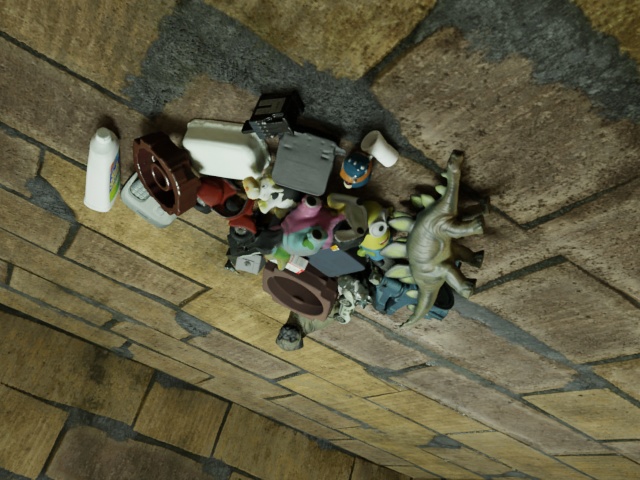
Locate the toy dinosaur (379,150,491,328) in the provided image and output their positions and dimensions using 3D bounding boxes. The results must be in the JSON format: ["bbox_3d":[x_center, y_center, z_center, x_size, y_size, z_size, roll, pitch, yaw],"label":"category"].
[{"bbox_3d":[0.228,0.032,1.090,0.199,0.105,0.470,16,128,23],"label":"toy dinosaur"}]

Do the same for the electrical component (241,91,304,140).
[{"bbox_3d":[-0.093,-0.220,0.959,0.119,0.075,0.047,4,147,27],"label":"electrical component"}]

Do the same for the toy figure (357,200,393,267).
[{"bbox_3d":[0.114,-0.013,1.176,0.089,0.082,0.180,6,149,15],"label":"toy figure"}]

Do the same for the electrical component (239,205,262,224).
[{"bbox_3d":[-0.180,-0.059,1.308,0.063,0.021,0.094,30,148,-19],"label":"electrical component"}]

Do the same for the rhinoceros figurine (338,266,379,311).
[{"bbox_3d":[0.118,0.126,1.365,0.073,0.112,0.190,-11,147,42],"label":"rhinoceros figurine"}]

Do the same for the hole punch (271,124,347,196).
[{"bbox_3d":[-0.024,-0.159,1.023,0.142,0.092,0.115,19,115,4],"label":"hole punch"}]

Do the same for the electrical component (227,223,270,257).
[{"bbox_3d":[-0.155,0.001,1.304,0.134,0.058,0.115,-20,168,42],"label":"electrical component"}]

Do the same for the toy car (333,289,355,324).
[{"bbox_3d":[0.078,0.169,1.487,0.056,0.073,0.201,16,149,4],"label":"toy car"}]

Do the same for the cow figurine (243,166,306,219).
[{"bbox_3d":[-0.085,-0.101,1.091,0.098,0.068,0.167,-27,165,15],"label":"cow figurine"}]

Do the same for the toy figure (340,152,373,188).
[{"bbox_3d":[0.066,-0.127,0.983,0.058,0.064,0.154,8,178,5],"label":"toy figure"}]

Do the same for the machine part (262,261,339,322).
[{"bbox_3d":[-0.048,0.118,1.428,0.202,0.087,0.200,25,150,8],"label":"machine part"}]

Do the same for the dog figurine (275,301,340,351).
[{"bbox_3d":[-0.026,0.249,1.557,0.172,0.190,0.121,14,149,3],"label":"dog figurine"}]

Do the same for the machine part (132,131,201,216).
[{"bbox_3d":[-0.321,-0.138,1.117,0.180,0.056,0.179,32,141,31],"label":"machine part"}]

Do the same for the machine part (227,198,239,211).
[{"bbox_3d":[-0.231,-0.082,1.264,0.139,0.039,0.084,37,137,2],"label":"machine part"}]

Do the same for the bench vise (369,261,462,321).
[{"bbox_3d":[0.240,0.092,1.252,0.223,0.129,0.240,34,126,-8],"label":"bench vise"}]

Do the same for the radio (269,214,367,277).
[{"bbox_3d":[-0.003,-0.004,1.258,0.229,0.073,0.131,37,145,-27],"label":"radio"}]

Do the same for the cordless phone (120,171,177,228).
[{"bbox_3d":[-0.359,-0.122,1.258,0.184,0.089,0.146,-28,129,27],"label":"cordless phone"}]

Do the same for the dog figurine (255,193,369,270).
[{"bbox_3d":[-0.025,-0.009,1.105,0.191,0.108,0.219,-3,162,-31],"label":"dog figurine"}]

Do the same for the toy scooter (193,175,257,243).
[{"bbox_3d":[-0.196,-0.094,1.188,0.184,0.135,0.075,38,-173,1],"label":"toy scooter"}]

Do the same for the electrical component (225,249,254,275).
[{"bbox_3d":[-0.221,0.060,1.496,0.102,0.045,0.078,2,147,24],"label":"electrical component"}]
